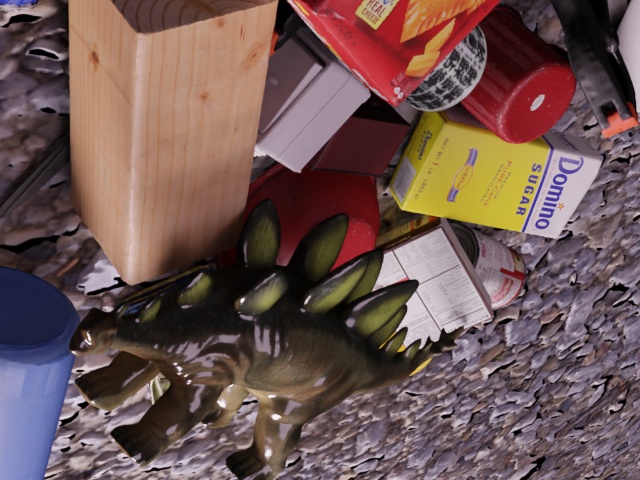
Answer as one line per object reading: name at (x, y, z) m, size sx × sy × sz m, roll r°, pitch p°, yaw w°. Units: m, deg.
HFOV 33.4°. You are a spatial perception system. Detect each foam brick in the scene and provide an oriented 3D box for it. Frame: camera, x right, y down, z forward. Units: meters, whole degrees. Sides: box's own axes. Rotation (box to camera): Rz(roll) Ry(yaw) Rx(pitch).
foam brick at (0.019, -0.086, 0.831) m, size 0.078 × 0.053 × 0.051 m, roll 2°, pitch 128°, yaw -44°

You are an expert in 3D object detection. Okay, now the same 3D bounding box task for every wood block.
wood block at (-0.098, -0.080, 0.666) m, size 0.090 × 0.091 × 0.206 m, roll -22°, pitch 146°, yaw -28°

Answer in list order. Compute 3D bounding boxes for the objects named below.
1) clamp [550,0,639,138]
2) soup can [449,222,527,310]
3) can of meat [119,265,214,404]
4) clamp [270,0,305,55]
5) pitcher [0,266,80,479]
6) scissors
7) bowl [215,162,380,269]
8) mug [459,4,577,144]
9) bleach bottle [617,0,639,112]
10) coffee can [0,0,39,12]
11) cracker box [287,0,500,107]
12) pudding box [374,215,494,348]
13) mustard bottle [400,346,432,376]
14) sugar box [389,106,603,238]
clamp at (0.207, -0.165, 0.837) m, size 0.039 × 0.171 × 0.120 m, roll -32°, pitch 141°, yaw 33°
soup can at (0.151, 0.026, 1.054) m, size 0.068 × 0.069 × 0.102 m, roll -50°, pitch 142°, yaw 15°
can of meat at (-0.108, 0.076, 0.865) m, size 0.102 × 0.084 × 0.057 m, roll -23°, pitch 141°, yaw -22°
clamp at (0.007, -0.205, 0.645) m, size 0.164 × 0.036 × 0.210 m, roll -16°, pitch 145°, yaw -36°
pitcher at (-0.258, 0.146, 0.766) m, size 0.144 × 0.149 × 0.243 m, roll 5°, pitch 122°, yaw -31°
scissors at (-0.147, -0.096, 0.703) m, size 0.201 × 0.016 × 0.096 m, roll -34°, pitch 145°, yaw -8°
bowl at (-0.006, 0.001, 0.901) m, size 0.162 × 0.055 × 0.162 m, roll -23°, pitch 142°, yaw -20°
mug at (0.165, -0.135, 0.881) m, size 0.117 × 0.082 × 0.093 m, roll -16°, pitch 138°, yaw -29°
bleach bottle at (0.332, -0.236, 0.940) m, size 0.102 × 0.068 × 0.251 m, roll -12°, pitch 134°, yaw -33°
coffee can at (-0.154, -0.198, 0.515) m, size 0.102 × 0.103 × 0.140 m, roll 10°, pitch 122°, yaw -47°
cracker box at (0.077, -0.195, 0.632) m, size 0.214 × 0.072 × 0.164 m, roll -45°, pitch 157°, yaw 5°
pudding box at (0.096, 0.039, 0.981) m, size 0.090 × 0.039 × 0.113 m, roll -26°, pitch 114°, yaw 14°
mustard bottle at (0.031, 0.101, 1.036) m, size 0.191 × 0.058 × 0.096 m, roll -5°, pitch 131°, yaw -38°
sugar box at (0.157, -0.059, 0.950) m, size 0.176 × 0.048 × 0.093 m, roll 10°, pitch 123°, yaw -25°
